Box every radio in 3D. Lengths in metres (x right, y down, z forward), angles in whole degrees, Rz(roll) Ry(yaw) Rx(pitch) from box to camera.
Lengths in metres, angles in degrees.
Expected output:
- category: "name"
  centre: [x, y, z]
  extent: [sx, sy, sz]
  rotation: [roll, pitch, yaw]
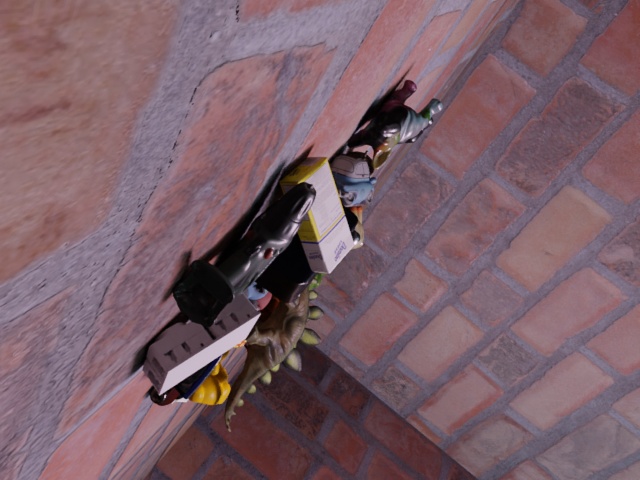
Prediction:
- category: "radio"
  centre: [-0.036, 0.001, 1.002]
  extent: [0.229, 0.131, 0.073]
  rotation: [-48, 172, -38]

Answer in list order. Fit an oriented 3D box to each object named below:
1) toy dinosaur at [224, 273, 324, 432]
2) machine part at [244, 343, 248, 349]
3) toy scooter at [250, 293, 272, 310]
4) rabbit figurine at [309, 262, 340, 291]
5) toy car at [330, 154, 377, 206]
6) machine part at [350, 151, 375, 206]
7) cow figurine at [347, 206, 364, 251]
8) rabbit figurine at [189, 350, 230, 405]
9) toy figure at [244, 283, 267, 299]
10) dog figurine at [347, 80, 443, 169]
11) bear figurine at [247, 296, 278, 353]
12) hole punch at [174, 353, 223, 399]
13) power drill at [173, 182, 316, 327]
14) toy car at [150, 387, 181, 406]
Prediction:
- category: "toy dinosaur"
  centre: [-0.109, 0.232, 1.247]
  extent: [0.471, 0.198, 0.105]
  rotation: [-51, -147, -2]
- category: "machine part"
  centre: [-0.146, 0.240, 1.570]
  extent: [0.201, 0.087, 0.201]
  rotation: [-34, -174, -14]
- category: "toy scooter"
  centre: [-0.135, 0.103, 1.142]
  extent: [0.135, 0.075, 0.184]
  rotation: [-47, -178, -23]
- category: "rabbit figurine"
  centre: [-0.027, 0.060, 1.370]
  extent: [0.159, 0.121, 0.170]
  rotation: [-44, 169, 29]
- category: "toy car"
  centre: [0.054, -0.131, 1.140]
  extent: [0.161, 0.109, 0.102]
  rotation: [-9, 113, -63]
- category: "machine part"
  centre: [0.067, -0.133, 1.294]
  extent: [0.079, 0.079, 0.243]
  rotation: [-48, 173, -34]
- category: "cow figurine"
  centre: [-0.002, -0.003, 1.144]
  extent: [0.085, 0.195, 0.127]
  rotation: [-1, 85, -76]
- category: "rabbit figurine"
  centre: [-0.268, 0.292, 1.269]
  extent: [0.162, 0.122, 0.173]
  rotation: [74, 37, -70]
- category: "toy figure"
  centre: [-0.109, 0.053, 1.030]
  extent: [0.180, 0.082, 0.089]
  rotation: [-42, 167, -47]
- category: "dog figurine"
  centre: [0.151, -0.237, 1.176]
  extent: [0.219, 0.108, 0.191]
  rotation: [-45, 176, -21]
- category: "bear figurine"
  centre: [-0.143, 0.189, 1.395]
  extent: [0.132, 0.120, 0.196]
  rotation: [-34, -164, 15]
- category: "hole punch"
  centre: [-0.248, 0.232, 1.021]
  extent: [0.142, 0.092, 0.116]
  rotation: [-54, 179, -14]
- category: "power drill"
  centre: [-0.111, 0.021, 0.786]
  extent: [0.232, 0.086, 0.207]
  rotation: [-47, -175, 35]
- category: "toy car"
  centre: [-0.285, 0.269, 1.146]
  extent: [0.202, 0.053, 0.089]
  rotation: [-53, 156, 6]
